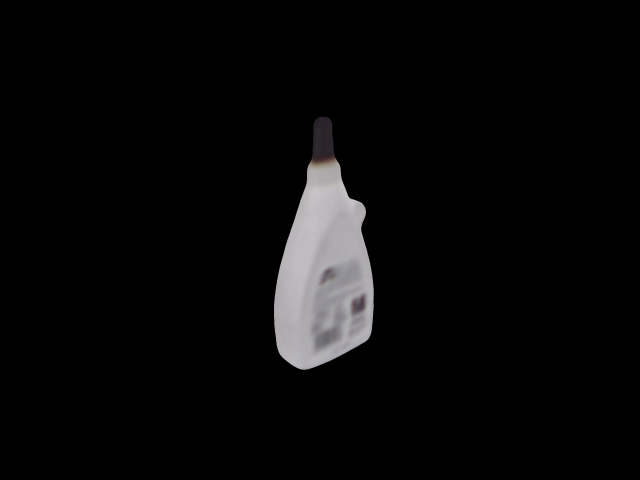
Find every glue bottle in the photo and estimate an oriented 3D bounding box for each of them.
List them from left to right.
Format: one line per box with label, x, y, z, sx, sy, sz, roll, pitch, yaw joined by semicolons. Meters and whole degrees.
glue bottle;0.004;0.001;0.400;0.078;0.173;0.037;-17;27;-37
